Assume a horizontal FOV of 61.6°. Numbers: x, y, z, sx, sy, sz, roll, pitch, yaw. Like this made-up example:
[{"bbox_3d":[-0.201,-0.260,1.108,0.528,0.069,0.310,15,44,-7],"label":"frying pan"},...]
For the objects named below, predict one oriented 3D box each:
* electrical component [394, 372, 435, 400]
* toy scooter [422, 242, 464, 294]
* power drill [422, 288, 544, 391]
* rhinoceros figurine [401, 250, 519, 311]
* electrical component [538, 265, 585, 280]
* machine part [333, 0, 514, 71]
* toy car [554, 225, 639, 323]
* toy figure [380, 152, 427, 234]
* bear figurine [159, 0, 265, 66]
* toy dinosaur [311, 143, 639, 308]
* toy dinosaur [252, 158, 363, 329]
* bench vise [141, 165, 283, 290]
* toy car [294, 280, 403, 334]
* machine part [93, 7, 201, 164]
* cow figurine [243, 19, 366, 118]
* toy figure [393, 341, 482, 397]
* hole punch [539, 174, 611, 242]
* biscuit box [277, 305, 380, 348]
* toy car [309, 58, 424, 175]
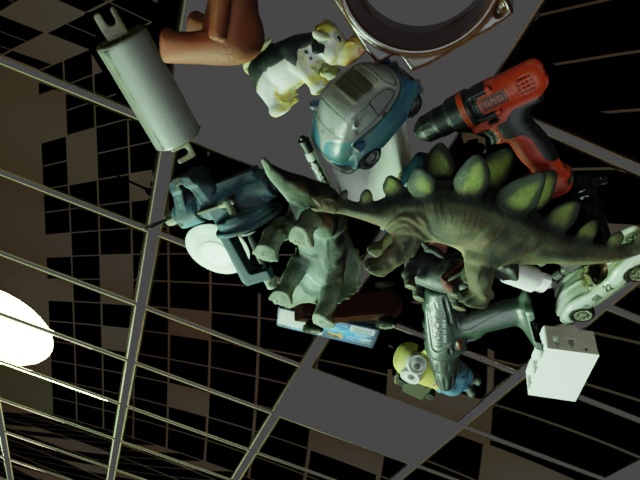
[{"bbox_3d":[0.208,0.306,1.167,0.102,0.045,0.078,21,115,-6],"label":"electrical component"},{"bbox_3d":[0.202,0.002,0.827,0.184,0.075,0.135,35,103,3],"label":"toy scooter"},{"bbox_3d":[0.291,0.171,0.978,0.207,0.086,0.231,-10,110,25],"label":"power drill"},{"bbox_3d":[0.231,0.056,0.897,0.191,0.112,0.073,1,150,30],"label":"rhinoceros figurine"},{"bbox_3d":[0.399,0.023,0.863,0.063,0.021,0.094,40,125,-1],"label":"electrical component"},{"bbox_3d":[0.113,-0.312,0.606,0.201,0.087,0.200,-24,121,30],"label":"machine part"},{"bbox_3d":[0.449,0.060,0.859,0.056,0.073,0.201,24,133,-11],"label":"toy car"},{"bbox_3d":[0.130,-0.051,0.778,0.064,0.058,0.154,40,122,34],"label":"toy figure"},{"bbox_3d":[-0.125,-0.315,0.645,0.132,0.120,0.195,10,131,11],"label":"bear figurine"},{"bbox_3d":[0.221,-0.015,0.704,0.471,0.105,0.198,13,117,-7],"label":"toy dinosaur"},{"bbox_3d":[-0.007,-0.007,0.835,0.131,0.192,0.404,13,137,14],"label":"toy dinosaur"},{"bbox_3d":[-0.149,-0.015,0.908,0.224,0.129,0.240,-21,108,11],"label":"bench vise"},{"bbox_3d":[0.052,0.127,1.000,0.202,0.089,0.053,-7,156,10],"label":"toy car"},{"bbox_3d":[-0.248,-0.220,0.791,0.079,0.079,0.242,-9,128,22],"label":"machine part"},{"bbox_3d":[-0.021,-0.244,0.719,0.167,0.068,0.098,-27,110,30],"label":"cow figurine"},{"bbox_3d":[0.235,0.266,1.097,0.180,0.082,0.089,19,176,-13],"label":"toy figure"},{"bbox_3d":[0.364,-0.032,0.799,0.142,0.092,0.115,-16,85,32],"label":"hole punch"},{"bbox_3d":[0.019,0.152,1.064,0.203,0.063,0.059,12,132,3],"label":"biscuit box"},{"bbox_3d":[0.054,-0.171,0.695,0.161,0.103,0.109,-43,68,7],"label":"toy car"}]
